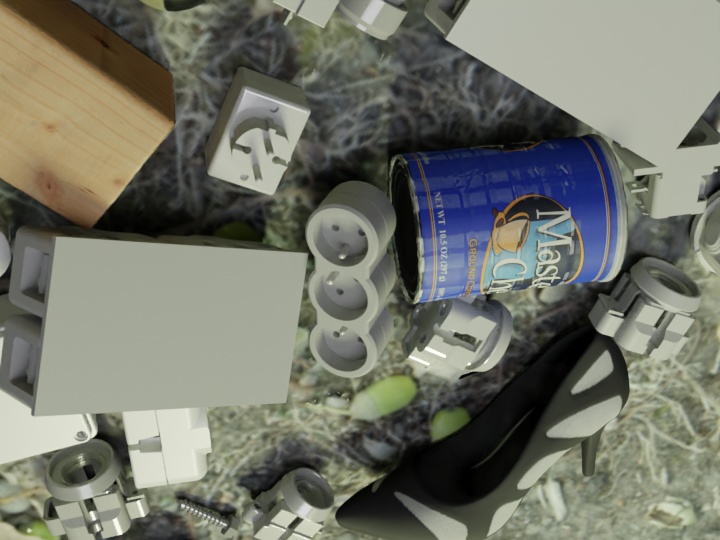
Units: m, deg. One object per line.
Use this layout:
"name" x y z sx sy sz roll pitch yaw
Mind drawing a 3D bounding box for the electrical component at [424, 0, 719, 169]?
"electrical component" 0.147 -0.158 0.688 0.186 0.060 0.105 25 110 -27

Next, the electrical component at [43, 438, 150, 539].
"electrical component" -0.206 0.166 0.820 0.078 0.058 0.057 -12 125 -4

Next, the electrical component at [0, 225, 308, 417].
"electrical component" -0.131 0.031 0.698 0.186 0.060 0.105 3 98 -43

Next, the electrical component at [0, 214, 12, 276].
"electrical component" -0.248 -0.023 0.694 0.048 0.062 0.048 -5 121 -9

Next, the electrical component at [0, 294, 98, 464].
"electrical component" -0.253 0.077 0.757 0.109 0.056 0.108 -14 122 -3

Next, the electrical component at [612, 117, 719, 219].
"electrical component" 0.226 -0.073 0.774 0.081 0.042 0.063 -7 125 -7

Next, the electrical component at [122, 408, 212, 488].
"electrical component" -0.143 0.111 0.801 0.059 0.053 0.095 -7 122 -8

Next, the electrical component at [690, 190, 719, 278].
"electrical component" 0.296 -0.024 0.811 0.080 0.051 0.080 -5 121 -9

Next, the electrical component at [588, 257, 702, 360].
"electrical component" 0.224 0.028 0.824 0.078 0.058 0.057 16 119 -20

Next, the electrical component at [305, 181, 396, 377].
"electrical component" 0.000 0.000 0.757 0.052 0.073 0.138 11 123 17

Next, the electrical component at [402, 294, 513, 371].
"electrical component" 0.076 0.042 0.803 0.057 0.058 0.078 24 113 -20

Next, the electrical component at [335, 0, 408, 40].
"electrical component" 0.014 -0.177 0.665 0.045 0.045 0.055 25 113 -24

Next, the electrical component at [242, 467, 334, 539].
"electrical component" -0.053 0.193 0.874 0.066 0.048 0.055 28 119 -25

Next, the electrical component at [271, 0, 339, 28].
"electrical component" -0.039 -0.183 0.651 0.055 0.048 0.066 20 115 -30

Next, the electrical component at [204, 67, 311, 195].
"electrical component" -0.065 -0.081 0.688 0.047 0.076 0.065 17 116 -21
